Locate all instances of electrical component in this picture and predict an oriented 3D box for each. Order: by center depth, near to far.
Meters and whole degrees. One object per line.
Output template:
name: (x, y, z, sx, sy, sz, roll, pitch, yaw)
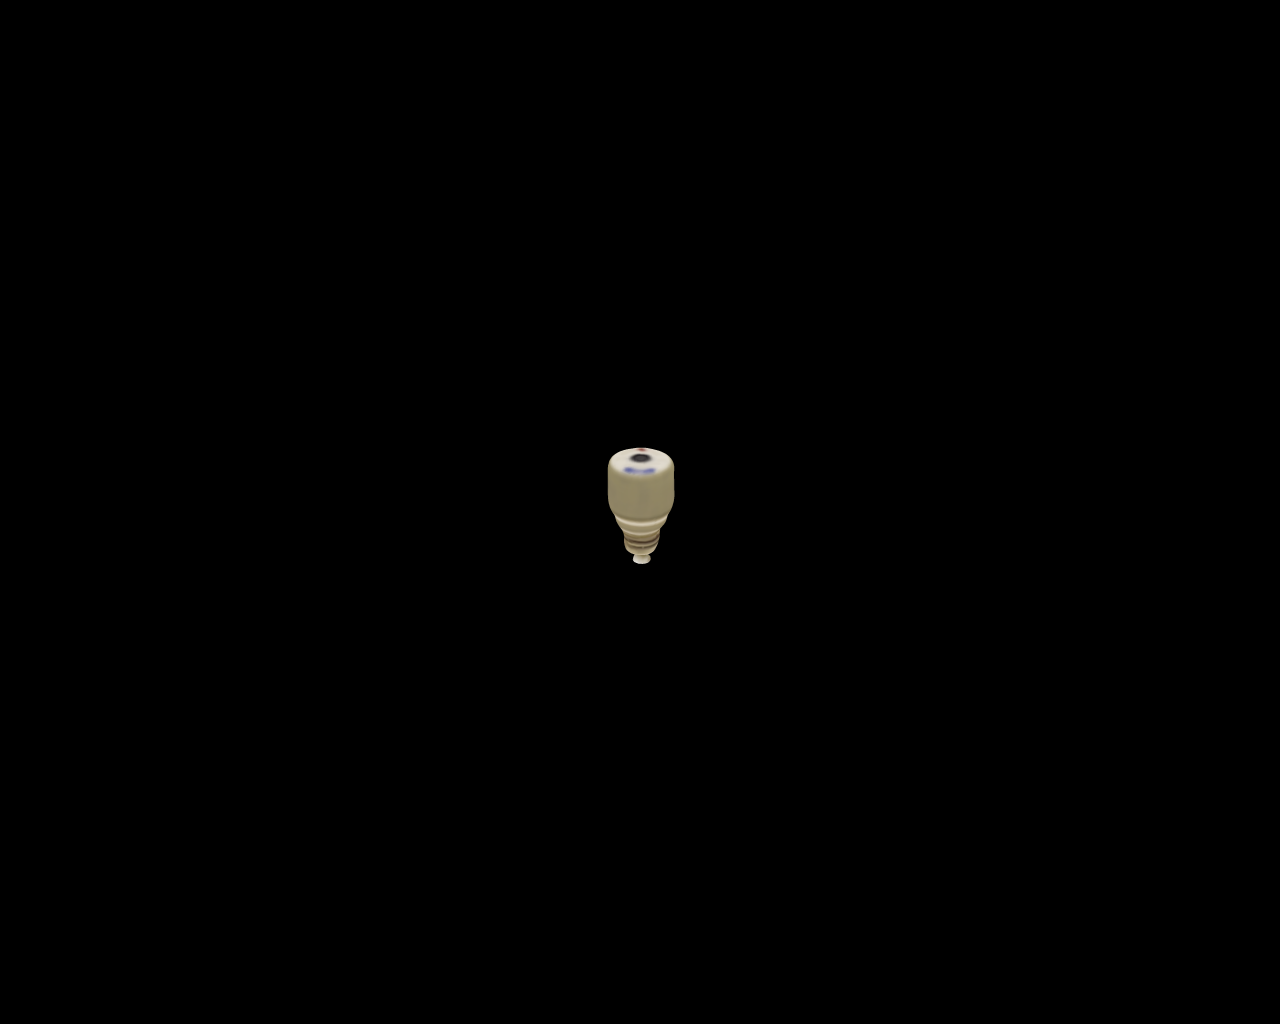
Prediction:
electrical component: (0.001, -0.003, 0.650, 0.040, 0.078, 0.040, 0, 29, 0)
